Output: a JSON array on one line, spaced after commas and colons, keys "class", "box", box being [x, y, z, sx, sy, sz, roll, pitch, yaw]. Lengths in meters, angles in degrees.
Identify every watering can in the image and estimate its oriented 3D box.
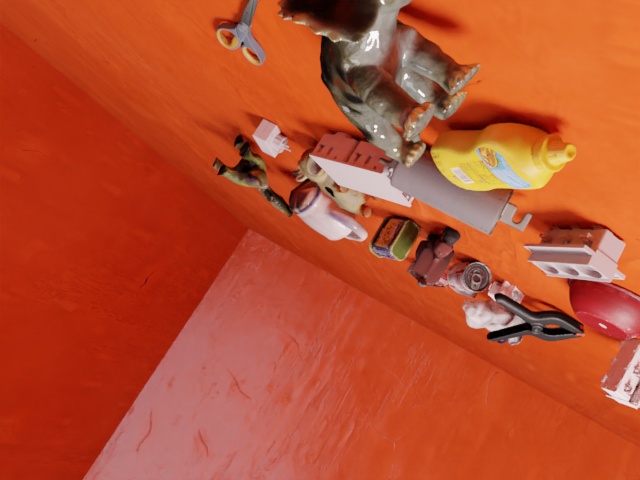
[{"class": "watering can", "box": [0.004, -0.072, 1.437, 0.222, 0.104, 0.349, 37, -7, -21]}]

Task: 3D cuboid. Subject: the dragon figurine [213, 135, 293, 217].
[{"class": "dragon figurine", "box": [-0.151, -0.149, 1.380, 0.239, 0.122, 0.417, 39, 6, -33]}]

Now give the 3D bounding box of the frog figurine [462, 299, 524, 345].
[{"class": "frog figurine", "box": [0.437, 0.185, 1.308, 0.159, 0.122, 0.138, 38, 7, -3]}]
